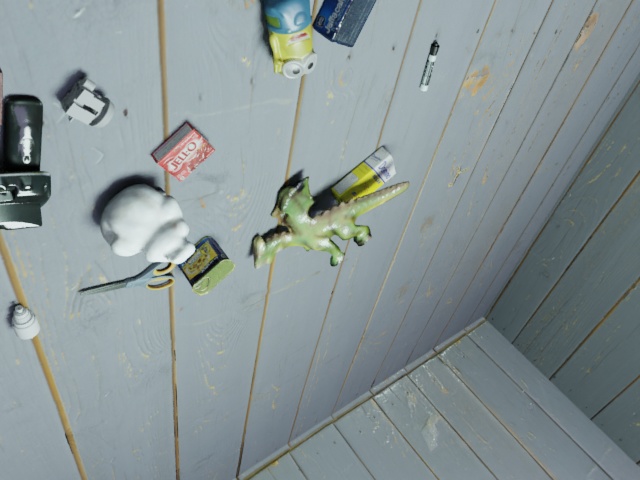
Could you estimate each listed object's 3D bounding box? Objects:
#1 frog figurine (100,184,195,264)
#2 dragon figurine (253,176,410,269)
[{"bbox_3d":[-0.299,-0.017,0.894,0.138,0.162,0.120,-34,147,-15],"label":"frog figurine"},{"bbox_3d":[0.004,-0.062,1.235,0.408,0.125,0.239,-41,137,11],"label":"dragon figurine"}]
